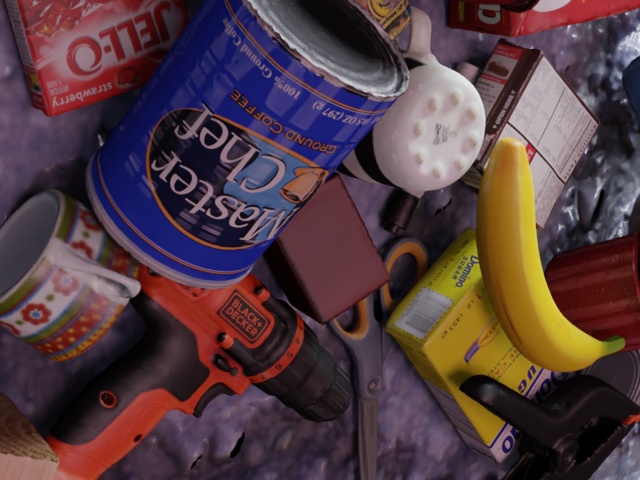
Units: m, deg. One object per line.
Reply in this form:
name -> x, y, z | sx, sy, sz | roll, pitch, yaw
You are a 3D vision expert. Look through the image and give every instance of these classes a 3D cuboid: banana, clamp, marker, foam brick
banana -> 0.136, 0.026, 0.683 | 0.069, 0.037, 0.197 | -49, 127, -21
clamp -> 0.160, 0.141, 0.757 | 0.209, 0.036, 0.164 | -21, 124, -35
marker -> 0.073, -0.059, 0.698 | 0.020, 0.020, 0.121 | 27, 90, -38
foam brick -> -0.004, 0.001, 0.634 | 0.051, 0.053, 0.078 | -33, 112, -14

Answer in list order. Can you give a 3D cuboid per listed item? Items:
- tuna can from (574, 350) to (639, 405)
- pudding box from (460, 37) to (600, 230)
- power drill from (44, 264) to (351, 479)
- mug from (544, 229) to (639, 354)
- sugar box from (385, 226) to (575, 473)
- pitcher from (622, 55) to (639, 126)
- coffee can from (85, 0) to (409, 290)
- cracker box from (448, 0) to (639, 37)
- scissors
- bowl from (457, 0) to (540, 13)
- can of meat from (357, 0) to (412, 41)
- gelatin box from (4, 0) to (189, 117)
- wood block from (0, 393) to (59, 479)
tuna can -> 0.221, 0.110, 0.850 | 0.085, 0.034, 0.086 | -12, 112, -32
pudding box -> 0.135, -0.068, 0.716 | 0.113, 0.039, 0.090 | 33, 85, -52
power drill -> -0.082, 0.105, 0.624 | 0.187, 0.057, 0.184 | -53, 123, -13
mug -> 0.224, 0.041, 0.785 | 0.117, 0.082, 0.093 | 4, 74, -46
sugar box -> 0.119, 0.082, 0.751 | 0.093, 0.048, 0.176 | -48, 131, -13
pitcher -> 0.302, -0.032, 0.748 | 0.243, 0.145, 0.149 | 66, 25, 4
coffee can -> -0.038, -0.058, 0.531 | 0.102, 0.103, 0.140 | 16, 129, -37
cracker box -> 0.181, -0.231, 0.683 | 0.213, 0.072, 0.164 | -18, 115, -28
scissors -> 0.047, 0.082, 0.730 | 0.096, 0.016, 0.202 | -28, 120, -24
bowl -> 0.064, -0.192, 0.572 | 0.055, 0.162, 0.162 | -21, 118, -8
can of meat -> -0.005, -0.135, 0.596 | 0.102, 0.058, 0.084 | -42, 127, -16
gelatin box -> -0.111, -0.112, 0.545 | 0.089, 0.030, 0.073 | -23, 118, -27
wood block -> -0.219, 0.179, 0.531 | 0.090, 0.090, 0.206 | 19, 95, -37
